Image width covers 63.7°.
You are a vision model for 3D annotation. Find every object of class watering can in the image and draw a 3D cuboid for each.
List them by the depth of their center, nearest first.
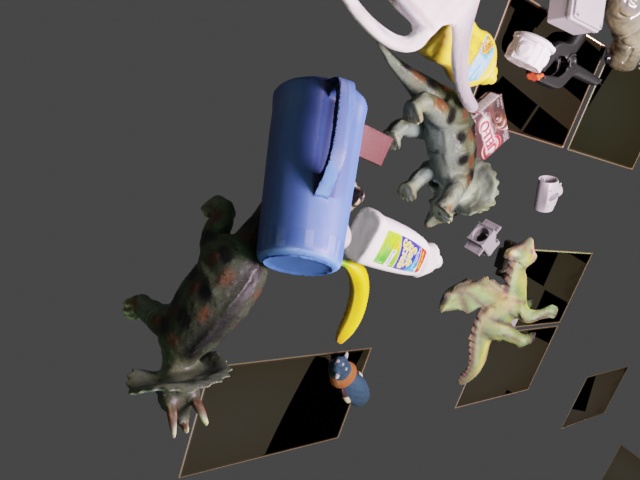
[{"bbox_3d":[0.174,-0.355,0.732,0.344,0.106,0.222,35,111,-25],"label":"watering can"}]

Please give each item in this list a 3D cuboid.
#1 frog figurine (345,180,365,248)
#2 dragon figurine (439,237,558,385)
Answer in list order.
[{"bbox_3d":[0.003,-0.042,0.827,0.138,0.123,0.157,-54,170,-11],"label":"frog figurine"},{"bbox_3d":[0.382,0.170,1.207,0.241,0.124,0.405,30,109,-17],"label":"dragon figurine"}]
